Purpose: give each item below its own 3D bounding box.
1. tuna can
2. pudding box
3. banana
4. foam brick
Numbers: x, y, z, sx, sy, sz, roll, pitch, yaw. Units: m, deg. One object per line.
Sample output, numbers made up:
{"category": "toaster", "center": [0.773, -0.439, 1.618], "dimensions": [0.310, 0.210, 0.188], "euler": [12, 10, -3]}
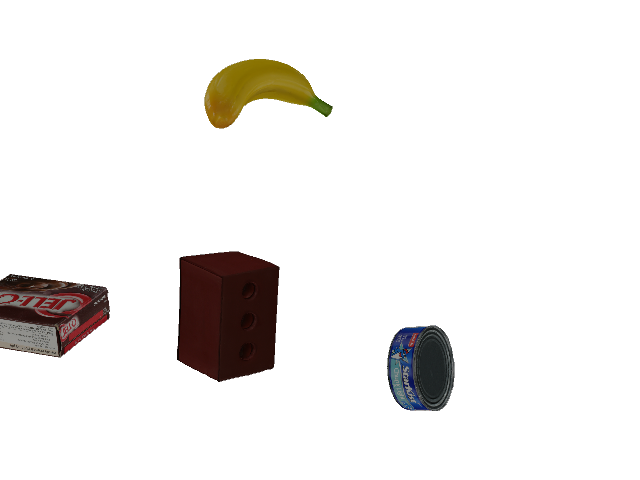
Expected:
{"category": "tuna can", "center": [0.101, 0.129, 1.078], "dimensions": [0.034, 0.086, 0.086], "euler": [-5, -3, 33]}
{"category": "pudding box", "center": [-0.269, 0.069, 1.000], "dimensions": [0.114, 0.039, 0.090], "euler": [4, 20, 19]}
{"category": "banana", "center": [-0.056, -0.137, 0.972], "dimensions": [0.070, 0.037, 0.197], "euler": [37, 26, 19]}
{"category": "foam brick", "center": [-0.066, 0.051, 0.754], "dimensions": [0.052, 0.078, 0.051], "euler": [-9, 17, -40]}
